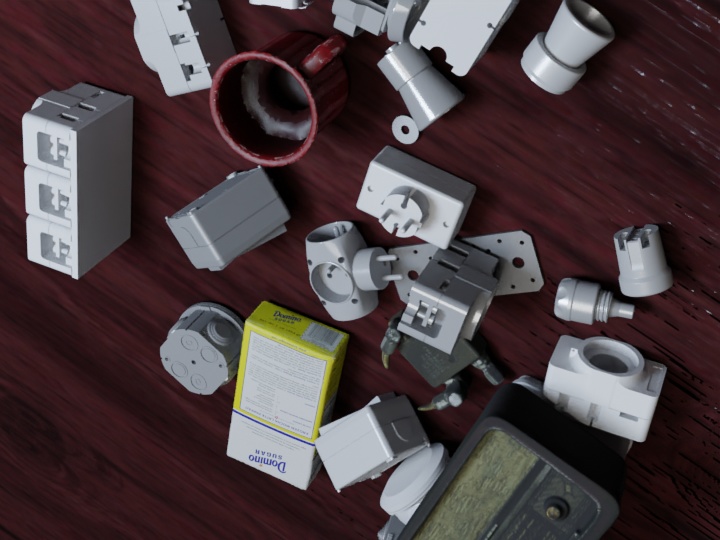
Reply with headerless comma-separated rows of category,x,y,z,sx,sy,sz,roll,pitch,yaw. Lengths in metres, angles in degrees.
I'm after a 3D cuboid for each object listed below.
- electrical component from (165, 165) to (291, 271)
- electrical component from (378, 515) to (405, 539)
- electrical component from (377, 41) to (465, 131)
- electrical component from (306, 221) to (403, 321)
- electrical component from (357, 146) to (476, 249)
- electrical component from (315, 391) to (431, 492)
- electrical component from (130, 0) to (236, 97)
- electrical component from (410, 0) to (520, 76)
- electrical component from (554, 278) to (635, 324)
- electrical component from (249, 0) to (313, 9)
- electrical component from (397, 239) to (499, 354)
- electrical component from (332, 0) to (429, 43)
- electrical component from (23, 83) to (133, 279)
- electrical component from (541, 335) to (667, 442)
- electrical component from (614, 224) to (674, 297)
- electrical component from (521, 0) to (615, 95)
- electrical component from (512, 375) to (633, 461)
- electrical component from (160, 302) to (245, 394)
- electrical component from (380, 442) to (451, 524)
electrical component,-0.107,-0.045,0.929,0.062,0.096,0.061,-4,120,60
electrical component,0.061,0.282,1.030,0.100,0.099,0.048,11,122,10
electrical component,0.044,-0.146,0.829,0.044,0.044,0.065,-35,94,36
electrical component,0.000,0.000,0.929,0.079,0.044,0.077,-4,116,31
electrical component,0.039,-0.051,0.864,0.083,0.075,0.047,26,126,10
electrical component,0.005,0.160,1.003,0.096,0.062,0.061,-38,71,36
electrical component,-0.146,-0.194,0.884,0.056,0.050,0.089,-7,114,27
electrical component,0.084,-0.195,0.772,0.050,0.055,0.089,35,127,3
electrical component,0.189,0.027,0.864,0.061,0.035,0.035,12,122,16
electrical component,-0.061,-0.236,0.826,0.081,0.042,0.063,12,125,19
electrical component,0.076,0.021,0.873,0.056,0.089,0.050,25,126,10
electrical component,0.020,-0.204,0.797,0.057,0.058,0.078,29,126,11
electrical component,-0.258,-0.083,0.976,0.062,0.089,0.150,19,124,14
electrical component,0.201,0.093,0.886,0.089,0.050,0.055,17,123,16
electrical component,0.217,-0.008,0.828,0.040,0.040,0.046,-8,108,28
electrical component,0.148,-0.159,0.769,0.045,0.045,0.055,39,127,0
electrical component,0.169,0.152,0.931,0.113,0.057,0.078,25,125,10
electrical component,-0.149,0.076,1.040,0.080,0.051,0.080,12,122,19
electrical component,0.062,0.204,0.998,0.051,0.080,0.080,45,127,-10
